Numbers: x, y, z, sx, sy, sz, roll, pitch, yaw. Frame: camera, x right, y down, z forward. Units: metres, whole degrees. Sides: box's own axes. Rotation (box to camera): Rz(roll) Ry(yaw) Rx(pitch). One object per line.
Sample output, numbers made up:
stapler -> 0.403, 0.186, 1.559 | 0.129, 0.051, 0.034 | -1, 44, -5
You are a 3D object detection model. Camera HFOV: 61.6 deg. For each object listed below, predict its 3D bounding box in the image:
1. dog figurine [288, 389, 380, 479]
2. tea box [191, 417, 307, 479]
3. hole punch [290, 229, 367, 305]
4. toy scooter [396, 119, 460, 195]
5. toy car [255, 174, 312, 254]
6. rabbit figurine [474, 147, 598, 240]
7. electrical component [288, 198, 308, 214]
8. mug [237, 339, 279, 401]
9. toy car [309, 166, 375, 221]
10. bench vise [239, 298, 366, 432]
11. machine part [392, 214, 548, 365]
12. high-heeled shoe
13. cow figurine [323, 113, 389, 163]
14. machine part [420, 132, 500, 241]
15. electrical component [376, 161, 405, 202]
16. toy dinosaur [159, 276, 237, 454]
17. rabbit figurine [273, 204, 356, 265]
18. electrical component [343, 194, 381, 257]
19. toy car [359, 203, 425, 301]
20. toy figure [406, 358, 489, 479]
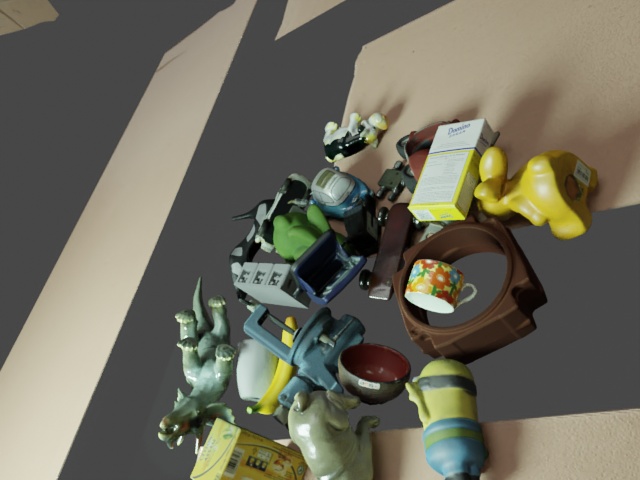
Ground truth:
dog figurine -> 0.015, 0.325, 0.755 | 0.121, 0.172, 0.191 | -39, 30, 31
tea box -> -0.105, 0.355, 0.842 | 0.068, 0.169, 0.098 | 3, 60, 44
hole punch -> 0.020, 0.059, 0.952 | 0.092, 0.115, 0.142 | 38, 77, 19
toy scooter -> 0.219, -0.170, 1.041 | 0.135, 0.075, 0.184 | -29, 38, 23
toy car -> -0.081, -0.061, 1.242 | 0.201, 0.073, 0.056 | -64, 8, -17
rabbit figurine -> 0.307, -0.068, 0.825 | 0.173, 0.162, 0.122 | -13, 61, 61
electrical component -> -0.051, -0.042, 1.191 | 0.102, 0.078, 0.045 | -57, 3, -17
mug -> -0.127, 0.253, 1.030 | 0.109, 0.081, 0.107 | -34, 45, 47
toy car -> 0.034, -0.101, 1.143 | 0.109, 0.102, 0.162 | -54, 36, -4
bench vise -> -0.046, 0.192, 0.928 | 0.241, 0.128, 0.223 | 32, 74, 19
machine part -> 0.221, 0.072, 0.825 | 0.201, 0.087, 0.202 | -33, 42, 21
high-heeled shoe -> -0.136, 0.020, 1.263 | 0.145, 0.086, 0.249 | -8, 67, 3
cow figurine -> 0.080, -0.235, 1.237 | 0.167, 0.068, 0.098 | -9, 58, 45
machine part -> 0.245, -0.094, 0.946 | 0.079, 0.079, 0.243 | 22, 77, 51
electrical component -> 0.154, -0.122, 1.105 | 0.063, 0.021, 0.094 | 18, 72, 50
toy dinosaur -> -0.231, 0.245, 1.098 | 0.405, 0.131, 0.192 | -105, 19, -65
rabbit figurine -> -0.002, -0.003, 1.079 | 0.170, 0.158, 0.121 | 20, 63, 35
electrical component -> 0.084, -0.034, 1.059 | 0.048, 0.074, 0.119 | -24, 49, 29
toy car -> 0.134, 0.021, 0.980 | 0.089, 0.053, 0.202 | 5, 63, 24
toy figure -> 0.179, 0.248, 0.724 | 0.089, 0.082, 0.180 | -23, 40, 17
